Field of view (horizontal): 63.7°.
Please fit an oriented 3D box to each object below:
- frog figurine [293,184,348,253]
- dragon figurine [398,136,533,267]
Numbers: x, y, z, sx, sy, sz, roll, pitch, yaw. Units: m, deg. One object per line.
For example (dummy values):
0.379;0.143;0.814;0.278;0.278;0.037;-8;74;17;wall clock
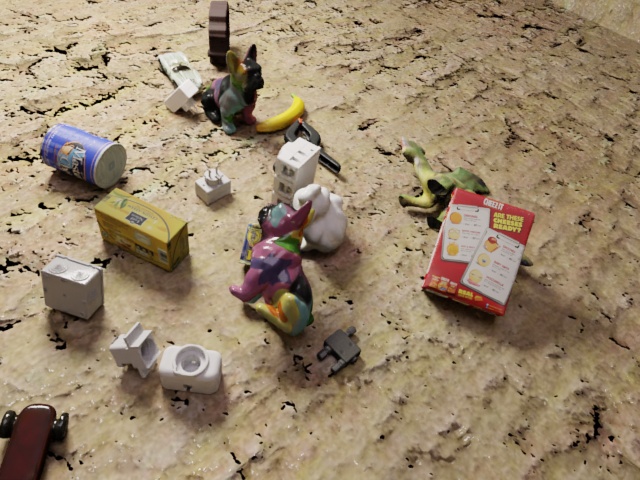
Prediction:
0.003;-0.053;1.056;0.123;0.155;0.140;30;50;14;frog figurine
0.343;-0.108;1.221;0.412;0.119;0.247;38;43;11;dragon figurine
